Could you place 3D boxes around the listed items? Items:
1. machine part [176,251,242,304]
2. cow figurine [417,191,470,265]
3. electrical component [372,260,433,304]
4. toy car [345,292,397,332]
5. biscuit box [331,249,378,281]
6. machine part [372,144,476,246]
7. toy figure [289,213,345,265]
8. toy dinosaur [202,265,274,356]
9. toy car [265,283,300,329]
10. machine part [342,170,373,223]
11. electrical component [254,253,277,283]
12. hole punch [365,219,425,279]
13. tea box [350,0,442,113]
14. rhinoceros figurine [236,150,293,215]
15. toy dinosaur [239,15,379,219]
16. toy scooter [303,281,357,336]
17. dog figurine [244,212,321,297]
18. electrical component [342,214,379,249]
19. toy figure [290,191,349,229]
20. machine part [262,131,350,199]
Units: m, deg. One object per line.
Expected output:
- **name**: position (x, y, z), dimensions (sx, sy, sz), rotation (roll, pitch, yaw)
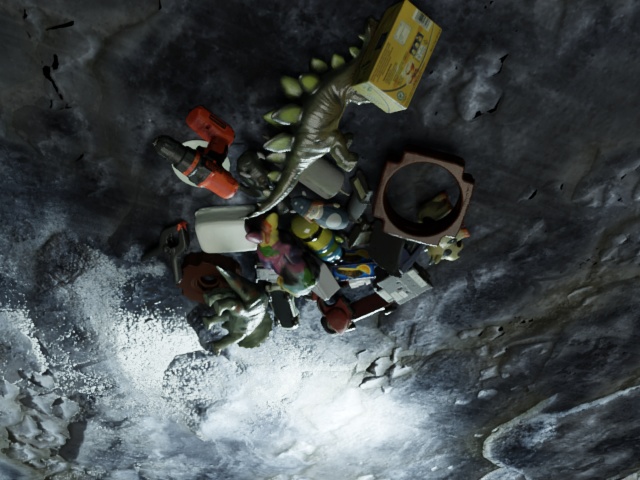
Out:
- **machine part**: position (-0.301, 0.105, 1.452), dimensions (0.179, 0.056, 0.179), rotation (0, 134, 0)
- **cow figurine**: position (0.301, -0.016, 1.339), dimensions (0.127, 0.085, 0.194), rotation (-26, 129, 17)
- **electrical component**: position (0.204, 0.103, 1.384), dimensions (0.134, 0.058, 0.114), rotation (-30, 126, 23)
- **toy car**: position (0.130, 0.191, 1.533), dimensions (0.202, 0.089, 0.053), rotation (-28, 166, 20)
- **biscuit box**: position (0.131, 0.060, 1.421), dimensions (0.203, 0.059, 0.062), rotation (-6, 132, 3)
- **machine part**: position (0.229, -0.102, 1.204), dimensions (0.201, 0.087, 0.201), rotation (15, 114, 6)
- **toy figure**: position (0.000, -0.007, 1.331), dimensions (0.082, 0.089, 0.180), rotation (-48, 122, -10)
- **toy dinosaur**: position (-0.203, 0.179, 1.419), dimensions (0.192, 0.131, 0.404), rotation (-18, 151, -29)
- **toy car**: position (-0.106, 0.187, 1.540), dimensions (0.074, 0.056, 0.201), rotation (-3, 133, 10)
- **machine part**: position (0.088, -0.096, 1.268), dimensions (0.039, 0.084, 0.138), rotation (-15, 149, -25)
- **electrical component**: position (-0.116, 0.076, 1.437), dimensions (0.119, 0.048, 0.074), rotation (4, 134, -4)
- **hole punch**: position (0.187, 0.015, 1.319), dimensions (0.092, 0.142, 0.115), rotation (-8, 124, -38)
- **tea box**: position (0.139, -0.330, 0.978), dimensions (0.098, 0.068, 0.169), rotation (29, 83, -25)
- **rhinoceros figurine**: position (-0.128, -0.122, 1.192), dimensions (0.073, 0.112, 0.190), rotation (-49, 137, -13)
- **toy dinosaur**: position (-0.012, -0.221, 1.070), dimensions (0.198, 0.105, 0.471), rotation (18, 111, -22)
- **toy scooter**: position (0.043, 0.171, 1.495), dimensions (0.135, 0.075, 0.183), rotation (-32, 95, 8)
- **dog figurine**: position (-0.094, 0.023, 1.251), dimensions (0.108, 0.192, 0.219), rotation (-40, 153, -6)
- **electrical component**: position (0.102, -0.022, 1.356), dimensions (0.078, 0.045, 0.102), rotation (-12, 144, -32)
- **toy figure**: position (0.000, -0.066, 1.241), dimensions (0.154, 0.064, 0.058), rotation (17, 175, -38)
- **machine part**: position (-0.029, -0.164, 1.190), dimensions (0.243, 0.079, 0.079), rotation (31, 125, -28)
